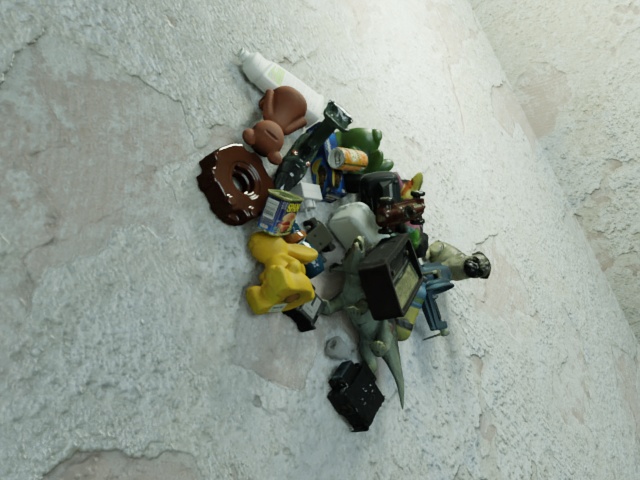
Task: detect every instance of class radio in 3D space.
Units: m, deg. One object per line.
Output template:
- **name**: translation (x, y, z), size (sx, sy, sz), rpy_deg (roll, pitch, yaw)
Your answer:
- **radio**: translation (0.164, 0.076, 1.214), size (0.229, 0.073, 0.131), rpy_deg (-41, 114, -63)

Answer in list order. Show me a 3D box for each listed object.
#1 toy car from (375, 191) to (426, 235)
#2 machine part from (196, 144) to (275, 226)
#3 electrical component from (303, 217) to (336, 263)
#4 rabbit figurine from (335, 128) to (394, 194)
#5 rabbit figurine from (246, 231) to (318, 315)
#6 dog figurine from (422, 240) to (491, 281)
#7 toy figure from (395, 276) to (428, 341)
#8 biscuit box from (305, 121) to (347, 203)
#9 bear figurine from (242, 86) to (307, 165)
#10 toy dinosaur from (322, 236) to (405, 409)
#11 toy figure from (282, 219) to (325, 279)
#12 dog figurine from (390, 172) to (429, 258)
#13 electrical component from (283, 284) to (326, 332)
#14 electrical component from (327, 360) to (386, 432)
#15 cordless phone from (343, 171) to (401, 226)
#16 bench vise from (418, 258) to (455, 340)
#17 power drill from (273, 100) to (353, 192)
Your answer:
- **toy car**: translation (0.207, -0.069, 1.318), size (0.202, 0.053, 0.089), rpy_deg (-13, 105, -44)
- **machine part**: translation (-0.173, -0.119, 1.133), size (0.179, 0.056, 0.179), rpy_deg (26, 52, -39)
- **electrical component**: translation (-0.004, -0.004, 1.281), size (0.078, 0.045, 0.102), rpy_deg (-47, 108, -19)
- **rabbit figurine**: translation (0.119, -0.207, 1.456), size (0.121, 0.159, 0.170), rpy_deg (21, 72, -53)
- **rabbit figurine**: translation (-0.080, 0.050, 1.106), size (0.162, 0.121, 0.173), rpy_deg (-8, 55, -38)
- **dog figurine**: translation (0.420, 0.053, 1.617), size (0.121, 0.191, 0.172), rpy_deg (15, 60, -45)
- **toy figure**: translation (0.217, 0.167, 1.364), size (0.180, 0.082, 0.089), rpy_deg (-67, 165, 4)
- **biscuit box**: translation (0.013, -0.200, 1.381), size (0.062, 0.059, 0.202), rpy_deg (9, 65, -46)
- **bear figurine**: translation (-0.108, -0.258, 1.245), size (0.120, 0.132, 0.196), rpy_deg (33, 67, -16)
- **toy dinosaur**: translation (0.122, 0.185, 1.277), size (0.192, 0.131, 0.404), rpy_deg (-42, 111, -49)
- **toy figure**: translation (-0.046, 0.013, 1.209), size (0.058, 0.064, 0.154), rpy_deg (-32, 93, -13)
- **dog figurine**: translation (0.235, -0.073, 1.453), size (0.191, 0.109, 0.219), rpy_deg (-89, 178, -77)
- **electrical component**: translation (-0.027, 0.135, 1.179), size (0.074, 0.048, 0.119), rpy_deg (51, 43, -19)
- **electrical component**: translation (0.078, 0.337, 1.190), size (0.134, 0.058, 0.115), rpy_deg (57, 38, -12)
- **cordless phone**: translation (0.115, -0.104, 1.383), size (0.089, 0.184, 0.146), rpy_deg (-31, 121, -45)
- **bench vise**: translation (0.294, 0.151, 1.484), size (0.223, 0.129, 0.240), rpy_deg (2, 66, -46)
- **power drill**: translation (-0.018, -0.211, 1.237), size (0.086, 0.207, 0.232), rpy_deg (34, 35, -9)
